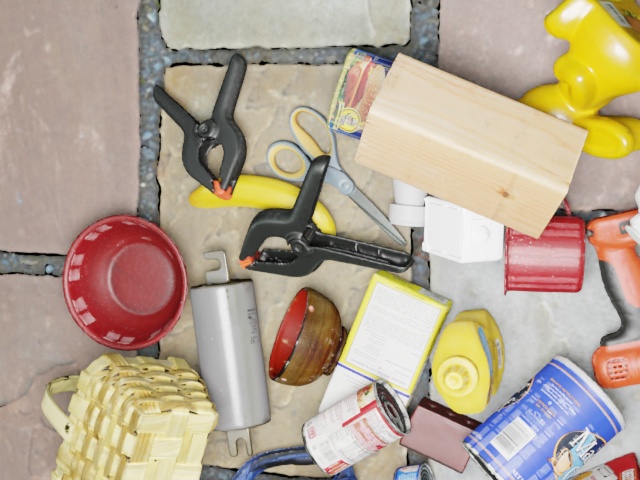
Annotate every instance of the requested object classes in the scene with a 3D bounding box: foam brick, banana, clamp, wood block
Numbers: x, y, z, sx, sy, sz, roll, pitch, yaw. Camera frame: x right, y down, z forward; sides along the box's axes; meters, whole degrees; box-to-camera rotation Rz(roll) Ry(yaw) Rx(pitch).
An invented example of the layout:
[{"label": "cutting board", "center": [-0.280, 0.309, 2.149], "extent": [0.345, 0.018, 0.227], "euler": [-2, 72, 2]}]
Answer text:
[{"label": "foam brick", "center": [0.137, 0.217, 1.193], "extent": [0.078, 0.053, 0.051], "euler": [23, 99, 12]}, {"label": "banana", "center": [-0.062, -0.040, 1.237], "extent": [0.198, 0.037, 0.070], "euler": [21, 109, 15]}, {"label": "clamp", "center": [-0.008, 0.001, 1.193], "extent": [0.164, 0.036, 0.210], "euler": [45, 137, -17]}, {"label": "clamp", "center": [-0.137, -0.127, 1.242], "extent": [0.120, 0.039, 0.171], "euler": [-12, 71, 24]}, {"label": "wood block", "center": [0.151, -0.095, 1.084], "extent": [0.206, 0.091, 0.090], "euler": [24, 57, 5]}]

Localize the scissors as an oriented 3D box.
[{"label": "scissors", "center": [0.011, -0.058, 1.230], "extent": [0.096, 0.016, 0.202], "euler": [-31, 85, 17]}]

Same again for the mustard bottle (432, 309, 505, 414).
[{"label": "mustard bottle", "center": [0.154, 0.130, 1.110], "extent": [0.058, 0.191, 0.096], "euler": [-5, 92, 16]}]

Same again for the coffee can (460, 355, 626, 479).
[{"label": "coffee can", "center": [0.233, 0.204, 1.119], "extent": [0.140, 0.103, 0.103], "euler": [-41, 82, -5]}]

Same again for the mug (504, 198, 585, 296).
[{"label": "mug", "center": [0.239, 0.003, 1.138], "extent": [0.081, 0.093, 0.117], "euler": [2, 73, 10]}]

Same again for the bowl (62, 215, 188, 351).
[{"label": "bowl", "center": [-0.225, 0.049, 1.282], "extent": [0.162, 0.055, 0.162], "euler": [1, 94, 15]}]

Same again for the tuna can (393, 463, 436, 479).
[{"label": "tuna can", "center": [0.108, 0.294, 1.188], "extent": [0.034, 0.086, 0.086], "euler": [-11, 90, 17]}]

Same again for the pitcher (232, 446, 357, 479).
[{"label": "pitcher", "center": [-0.067, 0.333, 1.228], "extent": [0.243, 0.149, 0.145], "euler": [-6, 107, 19]}]

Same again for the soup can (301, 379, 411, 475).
[{"label": "soup can", "center": [0.039, 0.206, 1.167], "extent": [0.102, 0.068, 0.068], "euler": [-33, 84, 18]}]

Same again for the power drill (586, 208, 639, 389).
[{"label": "power drill", "center": [0.364, 0.055, 1.117], "extent": [0.184, 0.057, 0.187], "euler": [-12, 89, 11]}]

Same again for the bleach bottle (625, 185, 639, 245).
[{"label": "bleach bottle", "center": [0.413, -0.079, 1.060], "extent": [0.251, 0.068, 0.102], "euler": [-41, 81, -1]}]

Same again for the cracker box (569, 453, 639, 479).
[{"label": "cracker box", "center": [0.246, 0.314, 1.111], "extent": [0.214, 0.164, 0.072], "euler": [-28, 88, 16]}]

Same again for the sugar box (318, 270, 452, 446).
[{"label": "sugar box", "center": [0.074, 0.133, 1.210], "extent": [0.093, 0.048, 0.176], "euler": [25, 103, 13]}]

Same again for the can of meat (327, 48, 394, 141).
[{"label": "can of meat", "center": [0.063, -0.156, 1.190], "extent": [0.084, 0.057, 0.102], "euler": [21, 99, 16]}]
